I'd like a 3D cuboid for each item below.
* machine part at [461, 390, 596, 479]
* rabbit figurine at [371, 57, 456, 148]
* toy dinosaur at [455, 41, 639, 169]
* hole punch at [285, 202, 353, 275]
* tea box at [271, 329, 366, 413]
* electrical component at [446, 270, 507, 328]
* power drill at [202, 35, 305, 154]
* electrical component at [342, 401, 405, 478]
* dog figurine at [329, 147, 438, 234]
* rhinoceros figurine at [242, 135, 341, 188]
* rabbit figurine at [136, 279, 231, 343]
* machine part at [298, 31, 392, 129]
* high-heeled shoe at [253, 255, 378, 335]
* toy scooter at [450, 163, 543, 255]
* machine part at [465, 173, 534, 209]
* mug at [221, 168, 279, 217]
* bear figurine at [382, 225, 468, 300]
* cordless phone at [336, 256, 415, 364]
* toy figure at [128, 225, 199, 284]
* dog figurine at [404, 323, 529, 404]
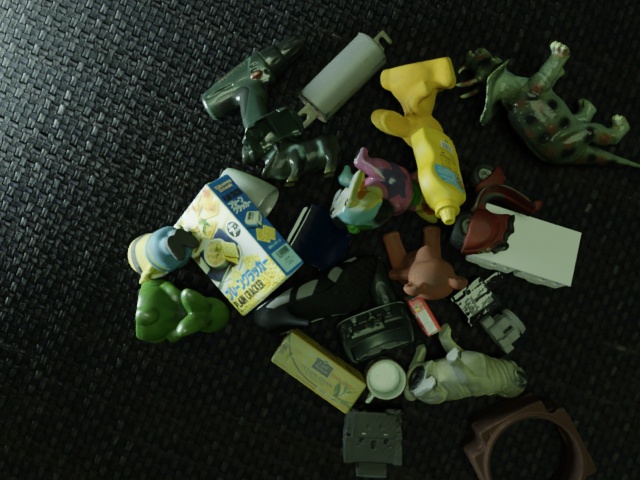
[{"bbox_3d":[0.390,0.406,1.009,0.201,0.087,0.201,-27,89,0],"label":"machine part"},{"bbox_3d":[0.185,-0.246,1.019,0.162,0.122,0.173,-17,107,-8],"label":"rabbit figurine"},{"bbox_3d":[0.435,-0.222,1.022,0.192,0.131,0.405,-43,93,11],"label":"toy dinosaur"},{"bbox_3d":[-0.002,-0.003,1.022,0.116,0.092,0.142,28,85,-3],"label":"hole punch"},{"bbox_3d":[-0.002,0.239,1.007,0.170,0.098,0.068,34,89,-1],"label":"tea box"},{"bbox_3d":[0.312,0.106,1.039,0.119,0.048,0.075,-33,89,0],"label":"electrical component"},{"bbox_3d":[-0.101,-0.272,0.998,0.232,0.086,0.207,-28,60,4],"label":"power drill"},{"bbox_3d":[0.101,0.379,1.023,0.115,0.058,0.134,1,88,2],"label":"electrical component"},{"bbox_3d":[0.142,-0.071,0.995,0.219,0.108,0.191,21,57,-12],"label":"dog figurine"},{"bbox_3d":[-0.054,-0.161,1.032,0.190,0.073,0.112,-6,89,-1],"label":"rhinoceros figurine"},{"bbox_3d":[-0.249,0.128,0.996,0.170,0.159,0.121,3,78,-15],"label":"rabbit figurine"},{"bbox_3d":[0.043,-0.312,1.036,0.079,0.079,0.243,45,89,1],"label":"machine part"},{"bbox_3d":[-0.007,0.096,1.004,0.249,0.145,0.086,-35,115,-37],"label":"high-heeled shoe"},{"bbox_3d":[0.319,-0.046,0.962,0.135,0.075,0.184,20,74,12],"label":"toy scooter"},{"bbox_3d":[0.349,-0.092,1.038,0.139,0.084,0.039,27,116,13],"label":"machine part"},{"bbox_3d":[-0.150,-0.081,1.032,0.107,0.081,0.109,36,98,11],"label":"mug"},{"bbox_3d":[0.184,0.039,0.966,0.120,0.196,0.132,-9,87,2],"label":"bear figurine"},{"bbox_3d":[0.091,0.131,1.031,0.147,0.088,0.184,-20,77,0],"label":"cordless phone"},{"bbox_3d":[-0.289,0.018,0.984,0.082,0.180,0.089,-16,84,-38],"label":"toy figure"},{"bbox_3d":[0.276,0.272,1.016,0.190,0.121,0.172,32,122,-16],"label":"dog figurine"}]
